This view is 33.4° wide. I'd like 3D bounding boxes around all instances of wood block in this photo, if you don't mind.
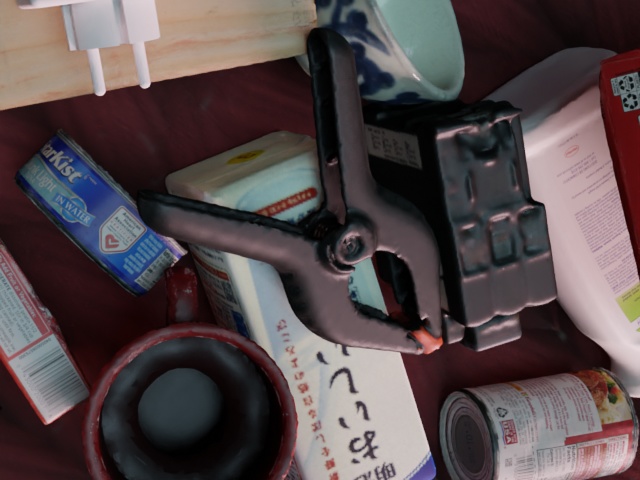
[{"bbox_3d":[-0.115,-0.113,0.486,0.205,0.091,0.090,-14,106,-19],"label":"wood block"}]

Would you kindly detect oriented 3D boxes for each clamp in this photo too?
[{"bbox_3d":[-0.003,0.001,0.503,0.120,0.039,0.171,-33,116,-4],"label":"clamp"}]

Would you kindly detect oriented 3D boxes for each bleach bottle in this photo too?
[{"bbox_3d":[0.177,0.014,0.655,0.102,0.068,0.250,-34,115,-13],"label":"bleach bottle"}]

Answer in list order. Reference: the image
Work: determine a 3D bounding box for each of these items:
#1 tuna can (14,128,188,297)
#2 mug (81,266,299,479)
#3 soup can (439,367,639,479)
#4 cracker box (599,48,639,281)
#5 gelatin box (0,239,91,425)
[{"bbox_3d":[-0.106,-0.012,0.516,0.033,0.086,0.086,-46,115,-6],"label":"tuna can"},{"bbox_3d":[-0.063,0.070,0.498,0.093,0.081,0.117,-6,91,-10],"label":"mug"},{"bbox_3d":[0.133,0.118,0.656,0.102,0.069,0.068,-5,104,-22],"label":"soup can"},{"bbox_3d":[0.220,-0.028,0.578,0.213,0.072,0.164,-19,96,-62],"label":"cracker box"},{"bbox_3d":[-0.148,0.036,0.516,0.030,0.073,0.089,-32,111,-14],"label":"gelatin box"}]
